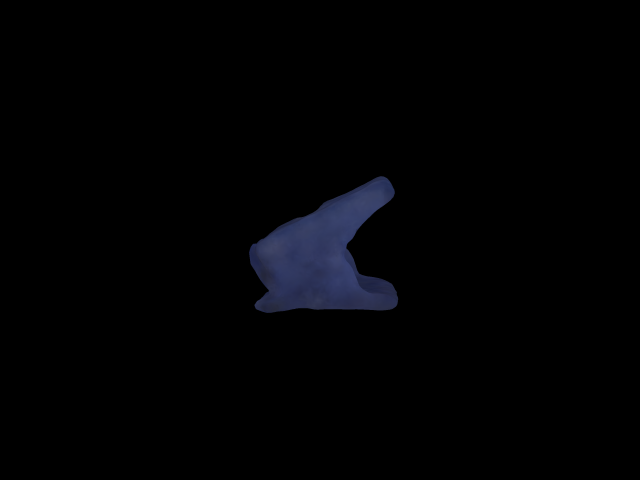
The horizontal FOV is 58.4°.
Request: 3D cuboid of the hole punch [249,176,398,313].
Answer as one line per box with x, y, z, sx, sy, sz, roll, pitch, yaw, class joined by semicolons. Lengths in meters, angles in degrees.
0.004;0.001;0.400;0.101;0.091;0.109;0;4;3;hole punch
